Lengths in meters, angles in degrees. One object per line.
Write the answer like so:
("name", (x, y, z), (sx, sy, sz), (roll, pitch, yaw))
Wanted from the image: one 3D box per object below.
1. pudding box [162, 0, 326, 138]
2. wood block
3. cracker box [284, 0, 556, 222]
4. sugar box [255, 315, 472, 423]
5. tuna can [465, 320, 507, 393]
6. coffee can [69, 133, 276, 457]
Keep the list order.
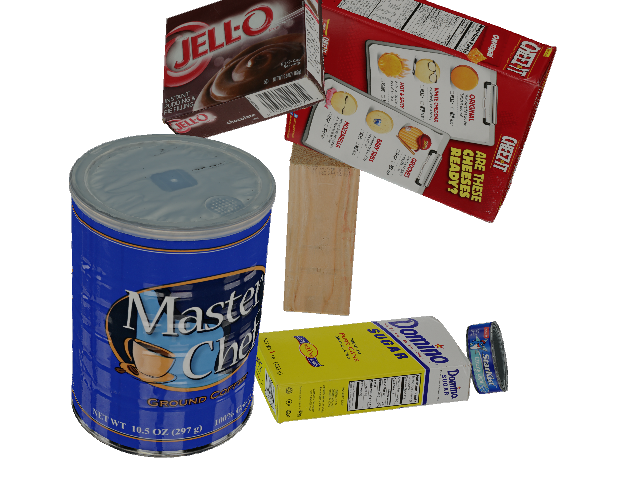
("pudding box", (-0.053, -0.126, 0.739), (0.114, 0.090, 0.039), (-13, -29, 19))
("wood block", (0.002, -0.017, 1.391), (0.090, 0.206, 0.091), (4, 25, 0))
("cracker box", (0.082, -0.129, 0.949), (0.214, 0.164, 0.072), (22, 49, 11))
("sugar box", (0.035, 0.111, 0.943), (0.176, 0.048, 0.093), (-7, 27, -14))
("tuna can", (0.201, 0.142, 1.288), (0.034, 0.086, 0.086), (-10, -3, 17))
("coffee can", (-0.081, 0.028, 0.567), (0.102, 0.140, 0.103), (5, 30, -3))
